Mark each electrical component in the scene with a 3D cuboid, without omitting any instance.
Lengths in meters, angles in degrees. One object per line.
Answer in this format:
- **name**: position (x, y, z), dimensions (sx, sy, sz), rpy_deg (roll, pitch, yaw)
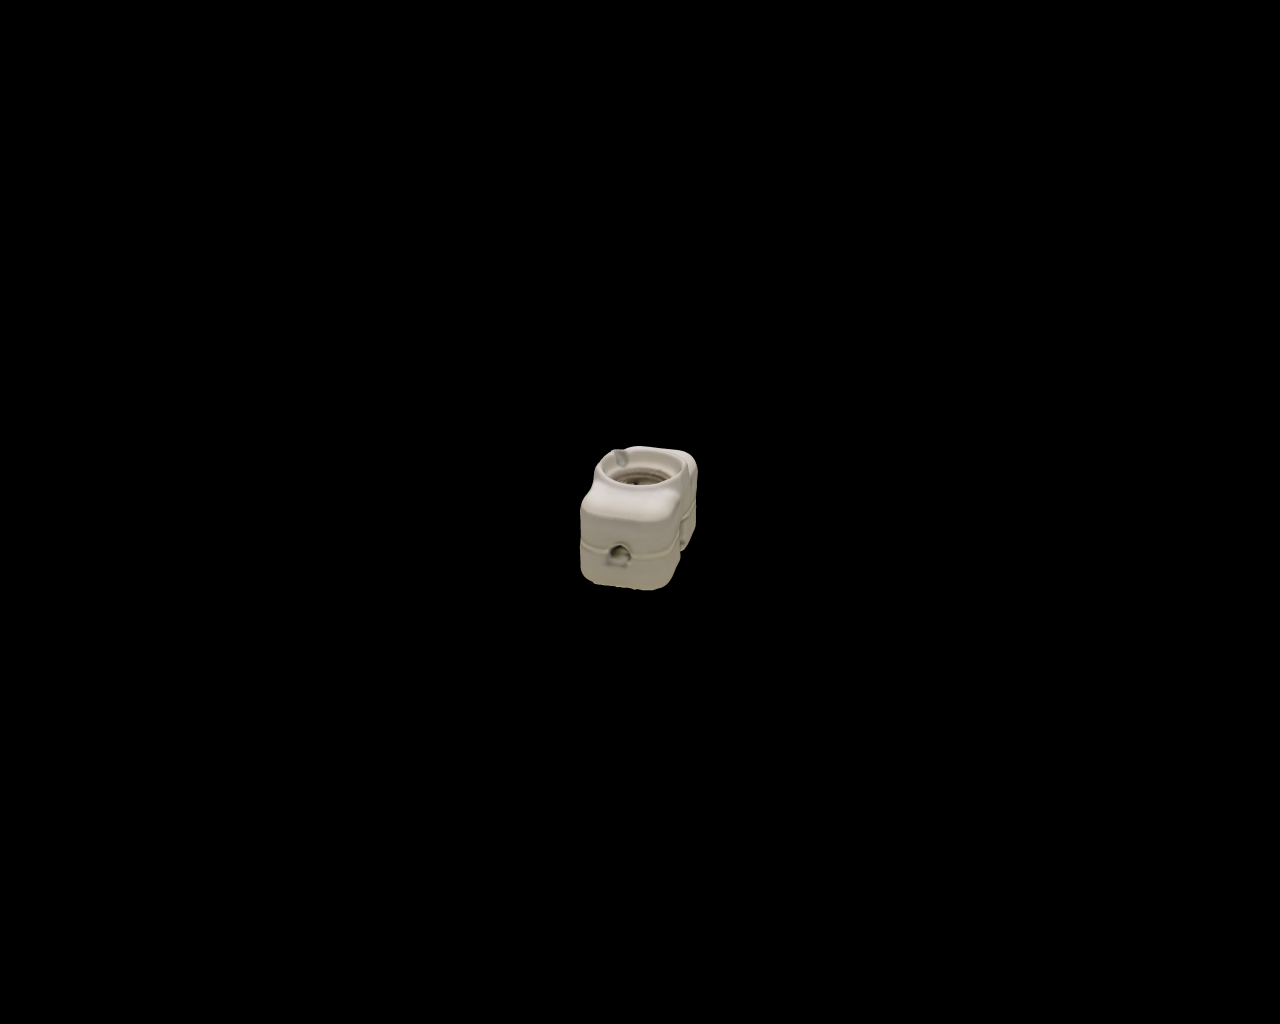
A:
- **electrical component**: position (0.001, -0.003, 0.650), dimensions (0.054, 0.059, 0.095), rpy_deg (7, 27, 14)
